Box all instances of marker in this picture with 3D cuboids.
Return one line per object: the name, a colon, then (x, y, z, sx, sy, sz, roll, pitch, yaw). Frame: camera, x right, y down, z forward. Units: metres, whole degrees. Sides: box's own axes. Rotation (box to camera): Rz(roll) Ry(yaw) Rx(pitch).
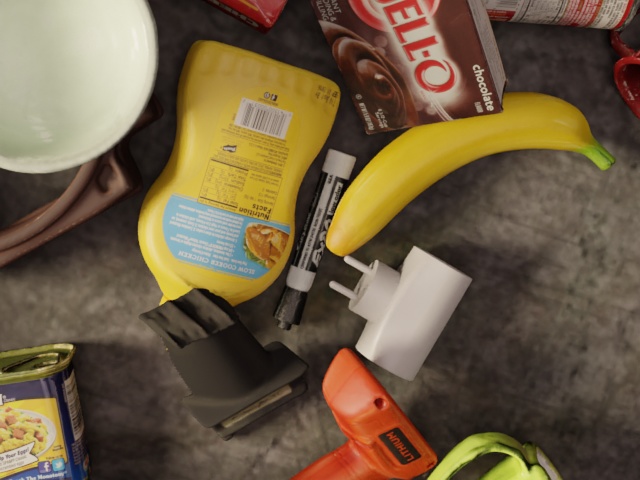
marker: (-0.005, 0.001, 0.690, 0.020, 0.020, 0.121, 18, 95, -8)

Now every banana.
banana: (0.090, -0.051, 0.679, 0.197, 0.037, 0.069, -18, 84, -4)

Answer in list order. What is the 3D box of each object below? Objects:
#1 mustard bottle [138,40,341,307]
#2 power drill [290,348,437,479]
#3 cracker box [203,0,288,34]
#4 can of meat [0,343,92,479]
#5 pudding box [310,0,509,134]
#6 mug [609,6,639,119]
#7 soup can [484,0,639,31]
mustard bottle: (-0.060, -0.020, 0.661, 0.096, 0.058, 0.192, 15, 96, -22)
power drill: (-0.030, 0.153, 0.652, 0.187, 0.057, 0.184, -39, 138, -1)
cracker box: (-0.050, -0.255, 0.626, 0.164, 0.072, 0.214, 28, 95, -8)
can of meat: (-0.198, 0.117, 0.668, 0.102, 0.057, 0.084, -9, 100, -4)
pudding box: (0.054, -0.122, 0.632, 0.090, 0.039, 0.113, -6, 131, 27)
mug: (0.238, -0.115, 0.672, 0.081, 0.093, 0.117, -45, 64, -4)
soup can: (0.140, -0.167, 0.658, 0.102, 0.068, 0.068, 3, 97, -6)
